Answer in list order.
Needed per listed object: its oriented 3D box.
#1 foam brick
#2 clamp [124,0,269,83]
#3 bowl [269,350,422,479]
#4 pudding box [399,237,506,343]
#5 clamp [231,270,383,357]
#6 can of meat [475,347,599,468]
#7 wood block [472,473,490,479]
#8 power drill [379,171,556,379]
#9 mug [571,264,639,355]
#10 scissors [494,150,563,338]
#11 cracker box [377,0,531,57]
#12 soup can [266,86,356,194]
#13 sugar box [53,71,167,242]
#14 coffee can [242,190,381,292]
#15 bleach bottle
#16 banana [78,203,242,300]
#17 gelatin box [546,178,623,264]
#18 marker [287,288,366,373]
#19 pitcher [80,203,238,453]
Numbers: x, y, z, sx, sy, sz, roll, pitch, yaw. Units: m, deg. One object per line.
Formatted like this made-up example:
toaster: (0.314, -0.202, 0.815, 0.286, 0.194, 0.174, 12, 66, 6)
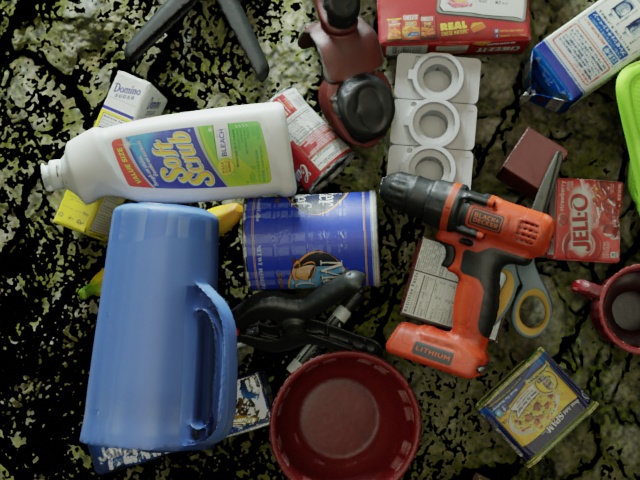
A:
foam brick: (0.226, -0.080, 1.142, 0.051, 0.078, 0.053, 33, 88, 6)
clamp: (-0.115, -0.279, 1.197, 0.164, 0.036, 0.210, 16, 86, 4)
bowl: (0.024, 0.195, 1.138, 0.162, 0.055, 0.162, 0, 91, -7)
pudding box: (0.150, 0.054, 1.157, 0.113, 0.039, 0.090, 17, 90, 6)
clamp: (-0.016, 0.092, 1.132, 0.172, 0.039, 0.120, -10, 122, 20)
can of meat: (0.228, 0.176, 1.135, 0.102, 0.057, 0.084, -42, 83, -1)
wood block: (0.161, 0.360, 1.109, 0.091, 0.090, 0.206, 25, 87, 5)
power drill: (0.129, 0.035, 1.095, 0.184, 0.057, 0.188, 19, 100, 17)
mug: (0.320, 0.069, 1.123, 0.117, 0.081, 0.093, 19, 87, 4)
scissors: (0.229, 0.017, 1.106, 0.096, 0.016, 0.202, 34, 102, 4)
cracker box: (0.141, -0.310, 1.168, 0.164, 0.072, 0.214, -2, 85, 2)
soup can: (-0.020, -0.109, 1.164, 0.068, 0.068, 0.102, -42, 84, 0)
sugar box: (-0.226, -0.089, 1.163, 0.048, 0.093, 0.176, 20, 87, 5)
coffee can: (-0.007, 0.001, 1.138, 0.140, 0.103, 0.103, -3, 86, 3)
bleach bottle: (-0.155, -0.076, 1.093, 0.250, 0.068, 0.102, -10, 98, -5)
banana: (-0.171, 0.015, 1.165, 0.197, 0.070, 0.037, -31, 105, -6)
gelatin box: (0.286, -0.021, 1.152, 0.073, 0.030, 0.089, 3, 89, -4)
marker: (0.008, 0.100, 1.172, 0.020, 0.020, 0.121, 39, 89, 5)
pitcher: (-0.154, 0.089, 1.060, 0.149, 0.145, 0.243, 4, 85, -5)
